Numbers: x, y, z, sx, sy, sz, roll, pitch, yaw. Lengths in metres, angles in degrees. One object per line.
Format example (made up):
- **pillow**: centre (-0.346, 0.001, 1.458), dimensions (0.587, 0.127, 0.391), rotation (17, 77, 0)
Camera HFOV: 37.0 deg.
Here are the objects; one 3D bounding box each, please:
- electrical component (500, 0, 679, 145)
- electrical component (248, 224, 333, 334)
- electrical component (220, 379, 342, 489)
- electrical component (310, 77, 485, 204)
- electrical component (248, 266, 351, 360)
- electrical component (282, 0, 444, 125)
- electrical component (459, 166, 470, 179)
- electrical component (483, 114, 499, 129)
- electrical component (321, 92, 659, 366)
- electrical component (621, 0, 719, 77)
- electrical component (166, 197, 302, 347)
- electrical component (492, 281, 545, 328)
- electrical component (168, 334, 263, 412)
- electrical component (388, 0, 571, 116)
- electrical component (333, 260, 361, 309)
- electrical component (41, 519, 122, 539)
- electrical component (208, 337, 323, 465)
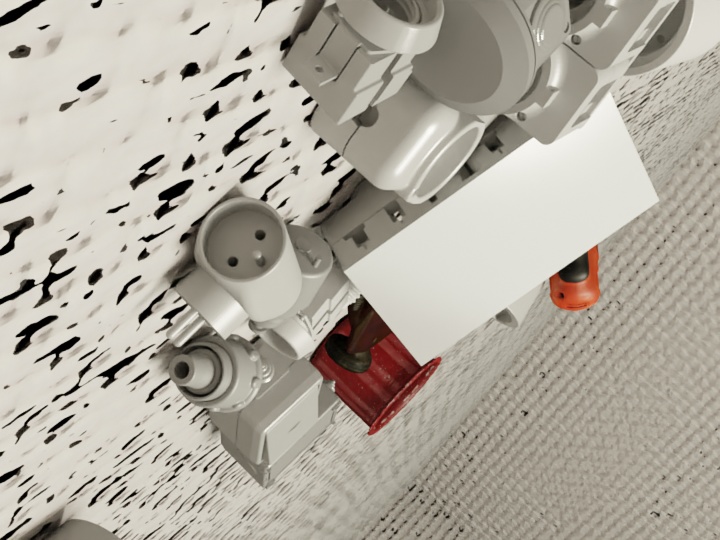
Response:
- **electrical component**: centre (0.111, -0.150, 0.545), dimensions (0.062, 0.089, 0.150), rotation (-31, 159, -52)
- **electrical component**: centre (-0.046, 0.009, 0.623), dimensions (0.040, 0.040, 0.078), rotation (-33, 161, -48)
- **electrical component**: centre (-0.061, 0.112, 0.841), dimensions (0.096, 0.061, 0.061), rotation (-42, 166, -21)
- **electrical component**: centre (0.025, -0.074, 0.560), dimensions (0.053, 0.059, 0.095), rotation (-51, 167, 17)
- **electrical component**: centre (-0.038, 0.023, 0.684), dimensions (0.055, 0.048, 0.066), rotation (-51, 169, -19)
- **electrical component**: centre (0.004, -0.098, 0.453), dimensions (0.066, 0.048, 0.055), rotation (-35, 170, -43)
- **electrical component**: centre (0.086, -0.031, 0.794), dimensions (0.060, 0.108, 0.108), rotation (-43, 168, 6)
- **electrical component**: centre (0.049, -0.089, 0.632), dimensions (0.081, 0.043, 0.043), rotation (-45, 167, -9)
- **electrical component**: centre (0.081, -0.039, 0.681), dimensions (0.186, 0.060, 0.105), rotation (-35, 131, 4)
- **electrical component**: centre (0.161, -0.166, 0.631), dimensions (0.060, 0.108, 0.108), rotation (-29, 159, -37)
- **electrical component**: centre (-0.067, 0.008, 0.545), dimensions (0.079, 0.043, 0.077), rotation (-45, 167, -10)
- **electrical component**: centre (0.120, -0.003, 0.992), dimensions (0.060, 0.108, 0.108), rotation (-52, 168, -8)
- **electrical component**: centre (-0.089, 0.060, 0.631), dimensions (0.048, 0.048, 0.062), rotation (-49, 160, 8)
- **electrical component**: centre (0.053, -0.115, 0.487), dimensions (0.051, 0.080, 0.080), rotation (-47, 169, -29)
- **electrical component**: centre (0.000, 0.000, 0.748), dimensions (0.078, 0.040, 0.040), rotation (-46, 167, -5)
- **electrical component**: centre (-0.168, 0.209, 0.689), dimensions (0.060, 0.108, 0.108), rotation (-44, 168, -42)
- **electrical component**: centre (-0.065, 0.090, 0.761), dimensions (0.062, 0.061, 0.096), rotation (-42, 166, -23)
